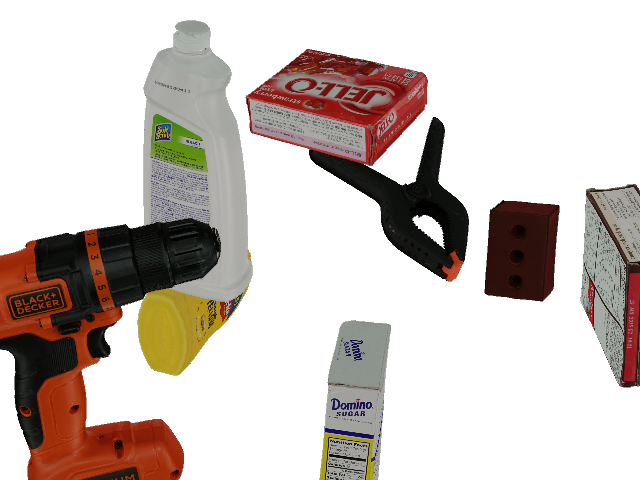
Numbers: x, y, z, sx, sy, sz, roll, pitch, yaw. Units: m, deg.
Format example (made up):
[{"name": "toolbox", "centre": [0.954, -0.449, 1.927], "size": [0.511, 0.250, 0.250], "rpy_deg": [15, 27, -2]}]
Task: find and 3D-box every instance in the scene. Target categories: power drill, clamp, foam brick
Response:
[{"name": "power drill", "centre": [-0.144, 0.080, 0.707], "size": [0.184, 0.187, 0.057], "rpy_deg": [-12, 26, -6]}, {"name": "clamp", "centre": [0.087, -0.045, 1.135], "size": [0.164, 0.210, 0.036], "rpy_deg": [-8, -35, -17]}, {"name": "foam brick", "centre": [0.175, 0.008, 0.925], "size": [0.053, 0.078, 0.051], "rpy_deg": [6, 15, 21]}]

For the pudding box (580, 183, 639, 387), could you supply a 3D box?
[{"name": "pudding box", "centre": [0.198, 0.027, 0.686], "size": [0.039, 0.090, 0.113], "rpy_deg": [-4, 27, 0]}]

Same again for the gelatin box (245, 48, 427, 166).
[{"name": "gelatin box", "centre": [0.011, -0.085, 0.658], "size": [0.089, 0.030, 0.073], "rpy_deg": [17, 41, 26]}]

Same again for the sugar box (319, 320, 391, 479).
[{"name": "sugar box", "centre": [0.024, 0.159, 0.828], "size": [0.048, 0.176, 0.093], "rpy_deg": [4, 26, 6]}]

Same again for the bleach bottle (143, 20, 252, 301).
[{"name": "bleach bottle", "centre": [-0.108, -0.070, 0.952], "size": [0.103, 0.251, 0.068], "rpy_deg": [14, 33, 14]}]

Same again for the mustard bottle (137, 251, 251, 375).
[{"name": "mustard bottle", "centre": [-0.123, 0.056, 1.136], "size": [0.058, 0.096, 0.191], "rpy_deg": [10, 29, 19]}]
